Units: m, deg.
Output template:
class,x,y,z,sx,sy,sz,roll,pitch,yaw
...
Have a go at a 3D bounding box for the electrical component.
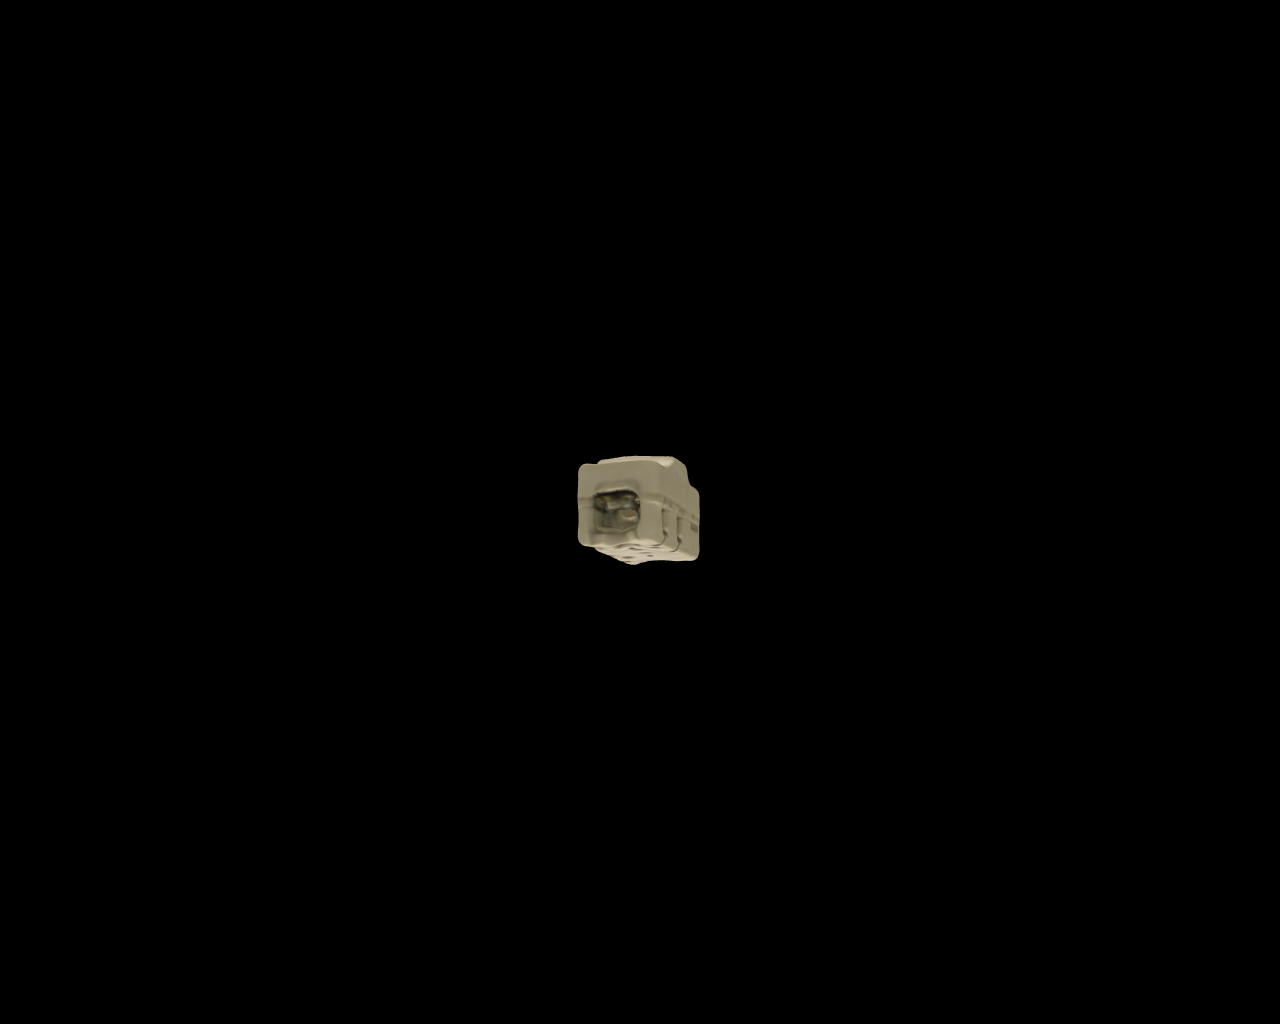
class,x,y,z,sx,sy,sz,roll,pitch,yaw
electrical component,0.001,-0.003,0.650,0.050,0.056,0.089,-4,-12,19
